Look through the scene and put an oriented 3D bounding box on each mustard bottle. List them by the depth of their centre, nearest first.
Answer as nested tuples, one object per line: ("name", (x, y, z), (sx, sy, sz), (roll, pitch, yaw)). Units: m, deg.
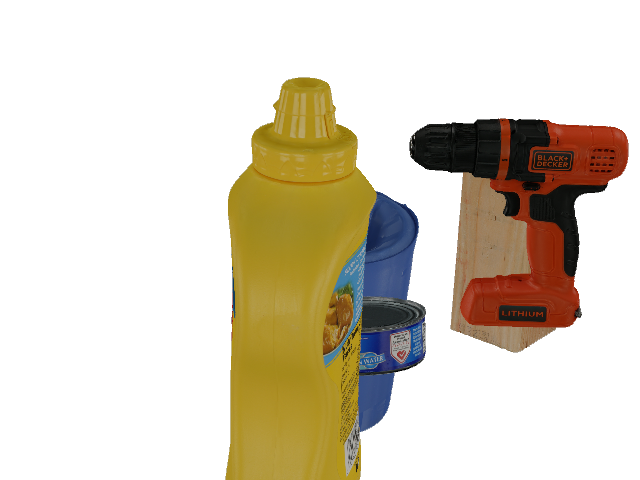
("mustard bottle", (-0.008, 0.028, 0.441), (0.058, 0.192, 0.096), (8, 25, 11))

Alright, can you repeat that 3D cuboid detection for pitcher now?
("pitcher", (0.016, 0.080, 1.061), (0.149, 0.243, 0.145), (-2, 35, -6))

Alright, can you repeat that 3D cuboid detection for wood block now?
("wood block", (0.208, 0.003, 1.155), (0.090, 0.206, 0.090), (19, 26, 37))

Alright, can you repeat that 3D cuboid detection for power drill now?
("power drill", (0.167, -0.016, 0.936), (0.184, 0.188, 0.057), (3, 27, 3))

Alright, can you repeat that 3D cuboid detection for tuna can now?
("tuna can", (0.030, 0.065, 0.733), (0.086, 0.034, 0.086), (-3, 11, 0))
